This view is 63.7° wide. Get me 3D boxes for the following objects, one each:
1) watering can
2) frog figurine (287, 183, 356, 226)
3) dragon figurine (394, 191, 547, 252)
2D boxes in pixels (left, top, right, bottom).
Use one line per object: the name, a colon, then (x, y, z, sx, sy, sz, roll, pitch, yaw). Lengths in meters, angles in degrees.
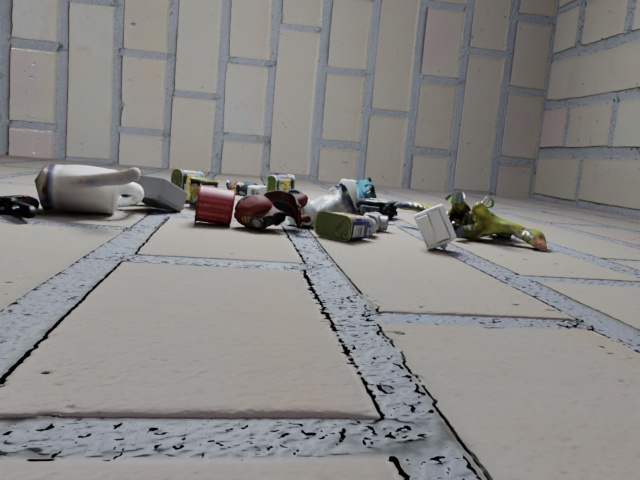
watering can: (-0.501, -0.119, 1.130, 0.224, 0.105, 0.345, 4, -9, -22)
frog figurine: (0.004, -0.064, 1.275, 0.160, 0.121, 0.139, -32, 23, -4)
dragon figurine: (0.409, -0.040, 1.370, 0.241, 0.122, 0.413, 20, 1, -35)
